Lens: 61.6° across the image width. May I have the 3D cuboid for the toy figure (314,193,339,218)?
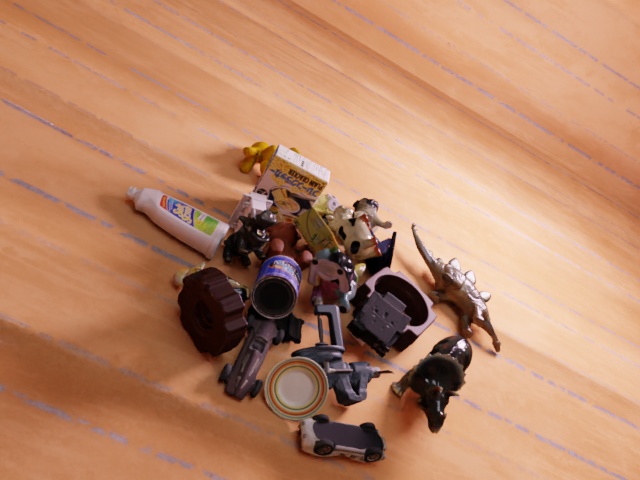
[{"bbox_3d":[-0.028,-0.109,1.601,0.180,0.089,0.082,9,73,-17],"label":"toy figure"}]

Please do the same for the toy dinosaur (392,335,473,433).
[{"bbox_3d":[0.310,0.301,1.313,0.131,0.192,0.405,45,39,10],"label":"toy dinosaur"}]

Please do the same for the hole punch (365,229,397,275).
[{"bbox_3d":[0.170,0.039,1.556,0.092,0.142,0.116,11,44,1],"label":"hole punch"}]

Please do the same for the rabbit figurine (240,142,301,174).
[{"bbox_3d":[-0.166,-0.241,1.638,0.162,0.121,0.173,-10,41,-33],"label":"rabbit figurine"}]

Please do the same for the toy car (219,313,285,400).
[{"bbox_3d":[-0.141,0.239,1.133,0.089,0.053,0.202,33,42,-8],"label":"toy car"}]

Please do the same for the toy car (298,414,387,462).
[{"bbox_3d":[0.049,0.409,1.102,0.201,0.056,0.074,18,33,-24],"label":"toy car"}]

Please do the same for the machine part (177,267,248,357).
[{"bbox_3d":[-0.222,0.147,1.089,0.056,0.179,0.179,-19,62,-45],"label":"machine part"}]

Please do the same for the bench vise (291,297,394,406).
[{"bbox_3d":[0.030,0.243,1.199,0.224,0.128,0.240,-1,66,-13],"label":"bench vise"}]

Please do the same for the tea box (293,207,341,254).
[{"bbox_3d":[-0.003,-0.004,1.434,0.098,0.068,0.169,54,-4,23],"label":"tea box"}]

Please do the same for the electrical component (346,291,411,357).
[{"bbox_3d":[0.144,0.189,1.273,0.115,0.058,0.134,37,57,6],"label":"electrical component"}]

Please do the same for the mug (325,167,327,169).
[{"bbox_3d":[-0.016,-0.187,1.683,0.081,0.109,0.107,37,22,10],"label":"mug"}]

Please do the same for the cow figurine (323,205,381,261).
[{"bbox_3d":[0.082,-0.021,1.509,0.127,0.085,0.195,-20,50,-1],"label":"cow figurine"}]

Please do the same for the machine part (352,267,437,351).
[{"bbox_3d":[0.197,0.184,1.444,0.201,0.087,0.201,44,37,14],"label":"machine part"}]

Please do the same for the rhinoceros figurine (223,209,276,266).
[{"bbox_3d":[-0.167,-0.008,1.293,0.073,0.190,0.112,14,59,-32],"label":"rhinoceros figurine"}]

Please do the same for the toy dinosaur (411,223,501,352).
[{"bbox_3d":[0.410,0.140,1.653,0.471,0.105,0.198,55,32,11],"label":"toy dinosaur"}]

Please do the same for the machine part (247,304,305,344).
[{"bbox_3d":[-0.101,0.188,1.246,0.139,0.039,0.084,27,42,-13],"label":"machine part"}]

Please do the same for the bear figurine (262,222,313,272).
[{"bbox_3d":[-0.086,0.009,1.385,0.120,0.132,0.196,25,43,-15],"label":"bear figurine"}]

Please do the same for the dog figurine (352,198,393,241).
[{"bbox_3d":[0.117,-0.069,1.672,0.172,0.121,0.191,17,26,-29],"label":"dog figurine"}]

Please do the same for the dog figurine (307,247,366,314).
[{"bbox_3d":[0.051,0.080,1.360,0.109,0.191,0.219,5,23,17],"label":"dog figurine"}]

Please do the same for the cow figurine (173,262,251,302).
[{"bbox_3d":[-0.239,0.102,1.183,0.167,0.098,0.068,31,41,-8],"label":"cow figurine"}]
